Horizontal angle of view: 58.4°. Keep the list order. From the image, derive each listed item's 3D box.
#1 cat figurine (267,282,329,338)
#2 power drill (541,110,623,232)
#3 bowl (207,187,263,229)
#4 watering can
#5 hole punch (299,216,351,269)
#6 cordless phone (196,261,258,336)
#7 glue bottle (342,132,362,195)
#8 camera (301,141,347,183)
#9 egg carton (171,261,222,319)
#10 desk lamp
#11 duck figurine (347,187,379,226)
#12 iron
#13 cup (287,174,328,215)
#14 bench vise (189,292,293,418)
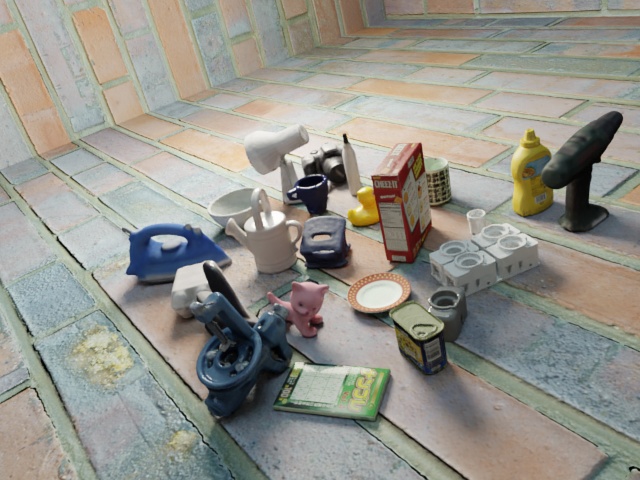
[{"bbox_3d":[-0.043,0.121,1.097,0.127,0.118,0.067,-1,32,23],"label":"cat figurine"},{"bbox_3d":[0.548,-0.135,1.186,0.230,0.209,0.075,-30,33,-26],"label":"power drill"},{"bbox_3d":[-0.218,-0.076,1.564,0.167,0.075,0.167,-11,29,6],"label":"bowl"},{"bbox_3d":[-0.130,-0.026,1.315,0.173,0.194,0.100,-17,29,-4],"label":"watering can"},{"bbox_3d":[0.012,0.005,1.304,0.108,0.091,0.101,-3,31,19],"label":"hole punch"},{"bbox_3d":[-0.196,0.106,1.124,0.094,0.185,0.147,-31,33,-27],"label":"cordless phone"},{"bbox_3d":[0.083,-0.213,1.567,0.037,0.173,0.078,-12,29,5],"label":"glue bottle"},{"bbox_3d":[0.023,-0.222,1.684,0.143,0.101,0.136,-17,29,-5],"label":"camera"},{"bbox_3d":[-0.272,0.107,1.274,0.107,0.069,0.150,-14,29,1],"label":"egg carton"},{"bbox_3d":[-0.091,-0.216,1.609,0.202,0.214,0.118,-5,31,17],"label":"desk lamp"},{"bbox_3d":[0.114,-0.089,1.427,0.104,0.086,0.077,-20,30,-10],"label":"duck figurine"},{"bbox_3d":[-0.355,0.013,1.401,0.258,0.142,0.118,-8,30,11],"label":"iron"},{"bbox_3d":[-0.026,-0.110,1.517,0.118,0.095,0.091,-25,31,-18],"label":"cup"},{"bbox_3d":[-0.143,0.159,0.971,0.121,0.220,0.208,-1,32,23],"label":"bench vise"}]
